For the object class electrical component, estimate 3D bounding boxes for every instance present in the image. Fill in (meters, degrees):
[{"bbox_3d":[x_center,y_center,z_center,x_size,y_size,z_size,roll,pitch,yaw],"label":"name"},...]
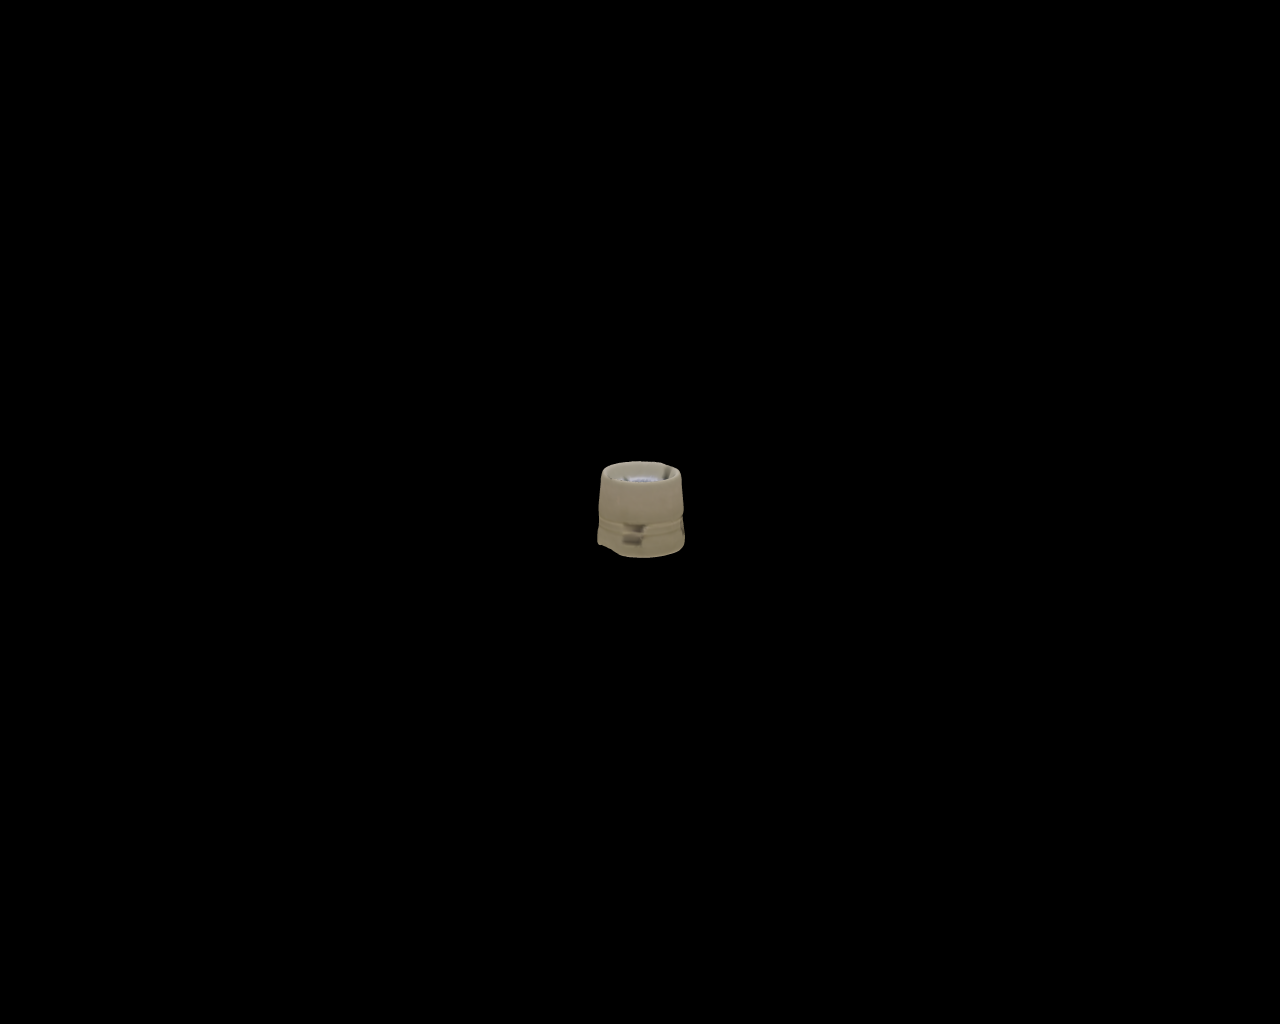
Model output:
[{"bbox_3d":[0.001,-0.003,0.650,0.055,0.047,0.055,0,18,0],"label":"electrical component"}]
